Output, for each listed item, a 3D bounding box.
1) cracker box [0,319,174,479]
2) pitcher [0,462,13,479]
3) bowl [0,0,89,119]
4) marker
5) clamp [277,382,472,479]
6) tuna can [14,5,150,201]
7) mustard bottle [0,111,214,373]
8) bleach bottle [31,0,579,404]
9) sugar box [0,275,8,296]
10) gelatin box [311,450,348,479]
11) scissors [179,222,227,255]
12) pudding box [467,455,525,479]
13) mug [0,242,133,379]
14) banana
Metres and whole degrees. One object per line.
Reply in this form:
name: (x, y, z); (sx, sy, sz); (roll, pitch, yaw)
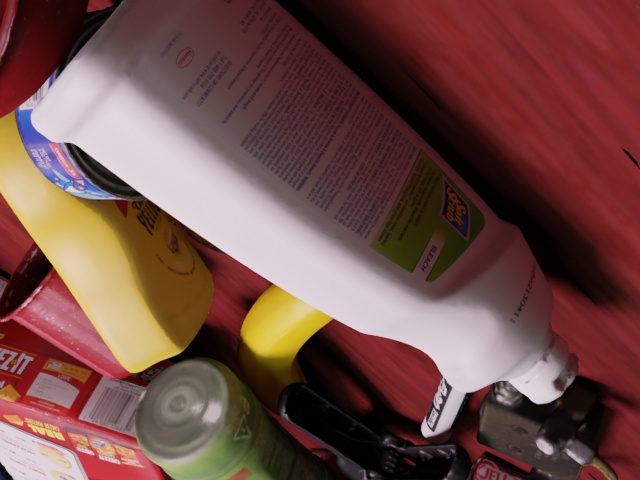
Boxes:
cracker box: (-0.152, 0.155, 0.777); (0.164, 0.072, 0.213); (12, 143, 22)
pitcher: (-0.306, 0.165, 0.817); (0.145, 0.149, 0.243); (-3, 120, 40)
bowl: (-0.138, -0.111, 0.425); (0.162, 0.162, 0.055); (-3, 177, 43)
marker: (0.077, 0.086, 0.611); (0.020, 0.020, 0.121); (24, 148, 10)
clamp: (0.051, 0.143, 0.674); (0.120, 0.039, 0.171); (22, 163, 30)
tuna can: (-0.093, -0.060, 0.479); (0.034, 0.086, 0.086); (2, 139, 41)
mustard bottle: (-0.125, -0.031, 0.538); (0.058, 0.096, 0.191); (-25, 113, 14)
bleach bottle: (0.011, -0.009, 0.448); (0.250, 0.102, 0.068); (40, 149, -14)
sugar box: (-0.219, 0.087, 0.837); (0.176, 0.048, 0.093); (34, 149, -4)
gelatin box: (0.035, 0.191, 0.789); (0.073, 0.030, 0.089); (-12, 127, 49)
scissors: (-0.004, 0.001, 0.559); (0.202, 0.016, 0.096); (26, 150, 9)
pudding box: (0.137, 0.194, 0.700); (0.113, 0.039, 0.090); (28, 150, 7)
mug: (-0.137, 0.028, 0.653); (0.081, 0.093, 0.117); (37, 180, -22)
banana: (-0.017, 0.064, 0.648); (0.069, 0.037, 0.198); (2, 148, 0)
